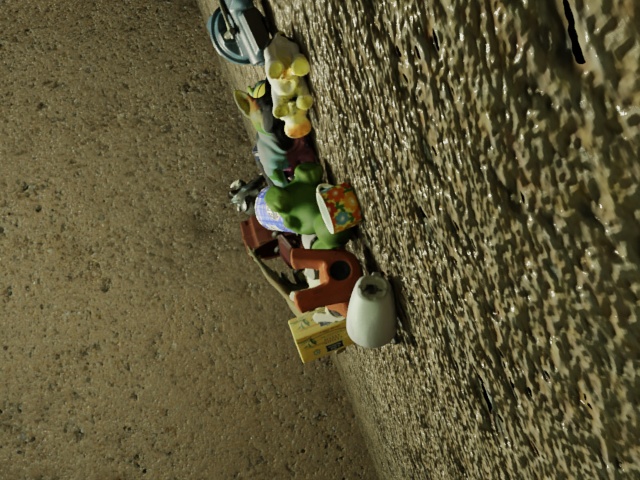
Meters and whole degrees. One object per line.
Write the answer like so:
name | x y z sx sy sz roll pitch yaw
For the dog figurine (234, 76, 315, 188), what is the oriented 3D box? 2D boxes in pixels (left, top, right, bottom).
dog figurine | -0.089 -0.209 1.045 0.219 0.108 0.192 66 172 -27

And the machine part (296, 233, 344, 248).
machine part | -0.002 -0.004 1.206 0.243 0.079 0.079 -133 23 -71

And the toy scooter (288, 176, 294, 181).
toy scooter | -0.082 -0.207 1.257 0.135 0.075 0.184 56 -169 -71

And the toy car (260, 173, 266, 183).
toy car | -0.111 -0.132 1.525 0.201 0.056 0.073 36 -126 -62

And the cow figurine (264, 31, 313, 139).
cow figurine | -0.054 -0.251 0.887 0.167 0.068 0.098 84 170 -54

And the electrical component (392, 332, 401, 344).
electrical component | 0.112 0.135 0.919 0.063 0.021 0.094 88 159 -72

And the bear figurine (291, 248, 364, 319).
bear figurine | 0.029 0.091 0.964 0.195 0.132 0.120 73 -171 -64

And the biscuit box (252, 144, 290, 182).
biscuit box | -0.104 -0.174 1.388 0.202 0.059 0.063 64 -150 -44

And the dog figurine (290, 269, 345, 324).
dog figurine | 0.036 0.101 1.271 0.172 0.121 0.190 43 -155 1

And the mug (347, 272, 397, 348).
mug | 0.085 0.096 0.834 0.107 0.081 0.109 87 -161 -50

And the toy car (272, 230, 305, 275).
toy car | -0.070 0.024 1.295 0.089 0.053 0.202 52 168 13

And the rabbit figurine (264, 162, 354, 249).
rabbit figurine | -0.004 -0.033 0.981 0.170 0.121 0.158 42 160 43

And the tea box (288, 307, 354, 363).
tea box | 0.020 0.213 1.280 0.068 0.170 0.098 -118 8 -48

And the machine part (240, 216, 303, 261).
machine part | -0.104 -0.023 1.427 0.201 0.201 0.087 91 164 -74

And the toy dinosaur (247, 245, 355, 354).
toy dinosaur | -0.027 0.169 1.432 0.470 0.105 0.199 45 -169 -43

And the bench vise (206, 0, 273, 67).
bench vise | -0.175 -0.430 1.032 0.223 0.129 0.241 54 161 -19

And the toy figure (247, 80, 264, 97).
toy figure | -0.109 -0.302 1.145 0.180 0.082 0.089 -116 7 -60

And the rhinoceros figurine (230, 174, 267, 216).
rhinoceros figurine | -0.171 -0.108 1.346 0.073 0.112 0.190 61 176 -25
